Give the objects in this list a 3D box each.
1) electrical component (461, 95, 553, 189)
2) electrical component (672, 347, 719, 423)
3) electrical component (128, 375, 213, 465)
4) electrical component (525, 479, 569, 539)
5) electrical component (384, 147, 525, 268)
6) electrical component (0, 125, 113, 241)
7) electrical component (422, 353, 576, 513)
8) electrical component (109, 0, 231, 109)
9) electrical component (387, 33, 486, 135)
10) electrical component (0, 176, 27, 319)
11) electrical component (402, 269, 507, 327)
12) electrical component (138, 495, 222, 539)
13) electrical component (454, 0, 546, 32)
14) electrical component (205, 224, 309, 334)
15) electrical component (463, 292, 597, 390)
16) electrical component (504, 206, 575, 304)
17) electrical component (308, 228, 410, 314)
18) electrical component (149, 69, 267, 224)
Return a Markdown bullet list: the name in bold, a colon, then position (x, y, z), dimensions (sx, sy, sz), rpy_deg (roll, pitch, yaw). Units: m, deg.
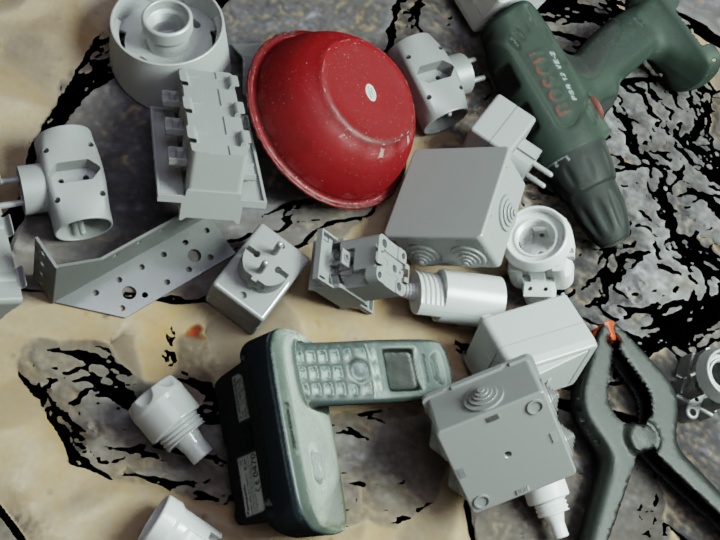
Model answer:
- **electrical component**: position (0.128, -0.096, 0.911), dimensions (0.077, 0.065, 0.047), rpy_deg (35, 63, 7)
- **electrical component**: position (0.294, 0.093, 0.902), dimensions (0.048, 0.055, 0.066), rpy_deg (29, 64, -5)
- **electrical component**: position (-0.131, 0.110, 0.766), dimensions (0.043, 0.043, 0.062), rpy_deg (-39, 86, -26)
- **electrical component**: position (0.146, 0.177, 0.834), dimensions (0.035, 0.035, 0.061), rpy_deg (-13, 77, -22)
- **electrical component**: position (0.079, -0.049, 0.869), dimensions (0.048, 0.100, 0.099), rpy_deg (50, 52, -46)
- **electrical component**: position (-0.232, -0.062, 0.799), dimensions (0.079, 0.043, 0.077), rpy_deg (-11, 74, -21)
- **electrical component**: position (0.104, 0.122, 0.794), dimensions (0.100, 0.048, 0.099), rpy_deg (-23, 118, 5)
- **electrical component**: position (-0.154, -0.183, 0.873), dimensions (0.099, 0.064, 0.099), rpy_deg (3, 60, -5)
- **electrical component**: position (0.073, -0.166, 0.938), dimensions (0.079, 0.043, 0.077), rpy_deg (-20, 77, -24)
- **electrical component**: position (-0.283, -0.024, 0.753), dimensions (0.063, 0.079, 0.121), rpy_deg (-1, 67, -49)
- **electrical component**: position (0.072, 0.021, 0.865), dimensions (0.081, 0.043, 0.043), rpy_deg (8, 68, -15)
- **electrical component**: position (-0.124, 0.184, 0.743), dimensions (0.046, 0.040, 0.040), rpy_deg (35, 63, -10)
- **electrical component**: position (0.134, -0.265, 0.989), dimensions (0.096, 0.061, 0.061), rpy_deg (-25, 81, -31)
- **electrical component**: position (-0.073, 0.001, 0.808), dimensions (0.047, 0.076, 0.065), rpy_deg (37, 63, -2)
- **electrical component**: position (0.141, 0.066, 0.853), dimensions (0.096, 0.061, 0.061), rpy_deg (-14, 57, -22)
- **electrical component**: position (0.148, -0.017, 0.886), dimensions (0.058, 0.057, 0.078), rpy_deg (1, 66, 16)
- **electrical component**: position (0.000, 0.000, 0.832), dimensions (0.081, 0.064, 0.042), rpy_deg (34, 53, -51)
- **electrical component**: position (-0.114, -0.097, 0.810), dimensions (0.079, 0.063, 0.121), rpy_deg (3, 38, -17)
